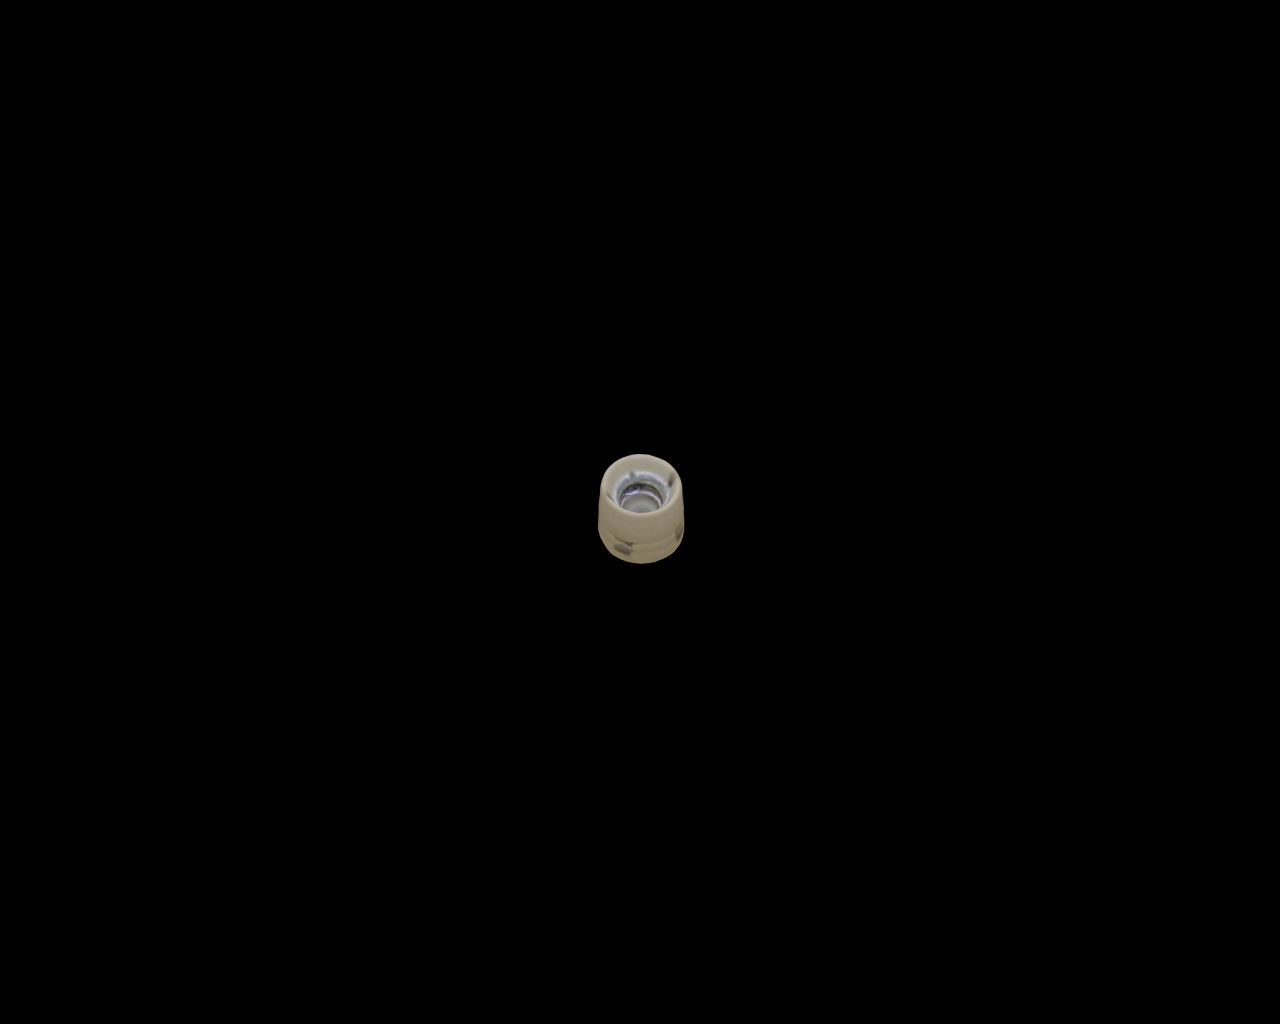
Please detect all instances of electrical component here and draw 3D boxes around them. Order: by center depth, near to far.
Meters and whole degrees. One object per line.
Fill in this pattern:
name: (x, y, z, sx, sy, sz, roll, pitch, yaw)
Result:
electrical component: (0.001, -0.003, 0.650, 0.055, 0.055, 0.047, 0, -37, 0)
